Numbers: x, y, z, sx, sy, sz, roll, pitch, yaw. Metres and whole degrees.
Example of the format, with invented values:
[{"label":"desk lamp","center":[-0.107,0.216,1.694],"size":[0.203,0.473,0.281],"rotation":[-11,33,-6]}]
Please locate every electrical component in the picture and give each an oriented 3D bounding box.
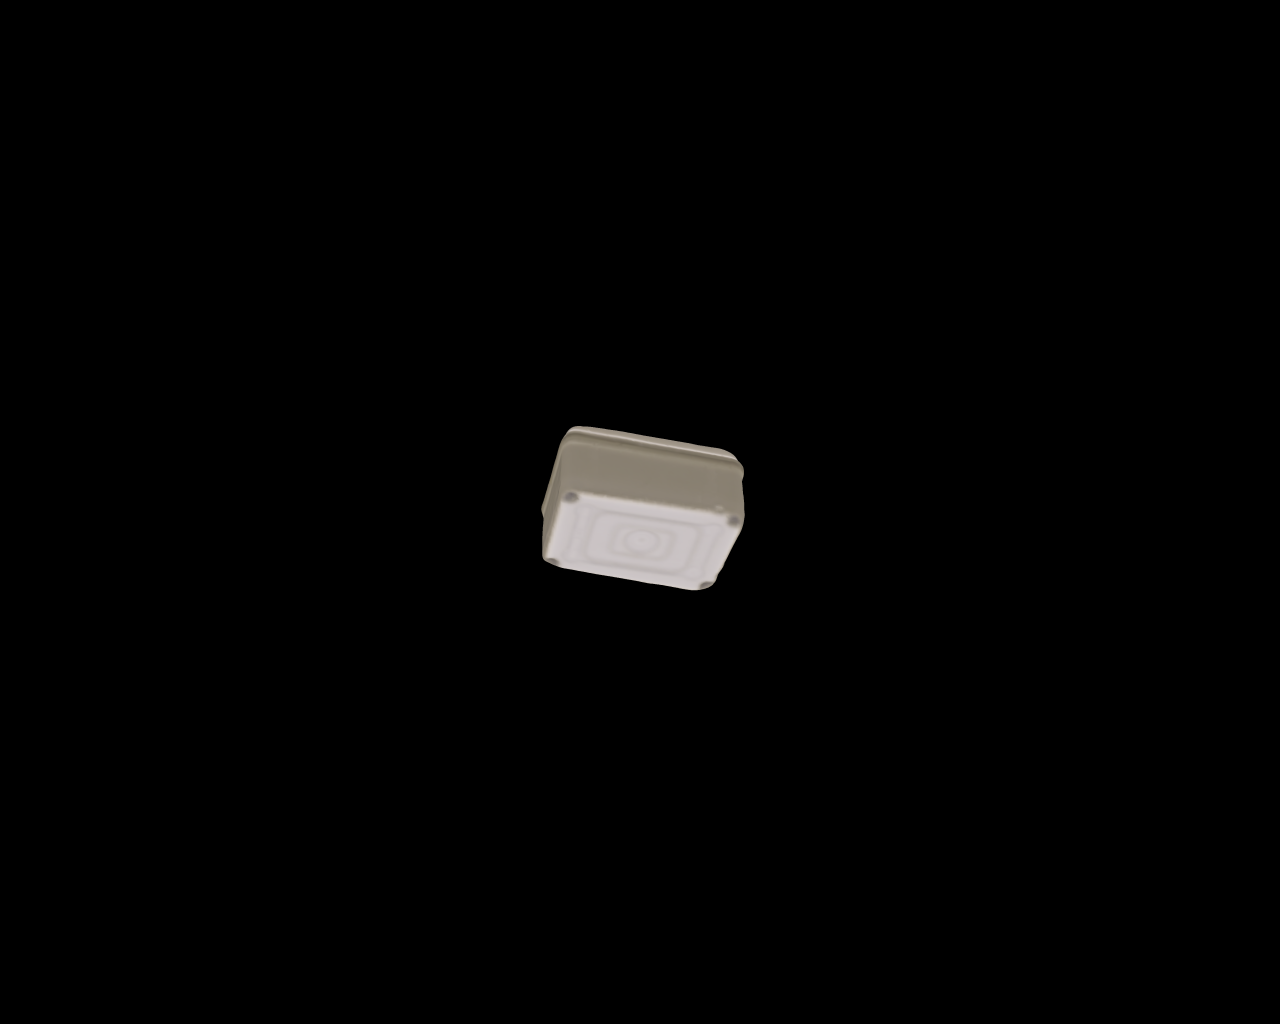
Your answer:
[{"label":"electrical component","center":[0.001,-0.003,0.650],"size":[0.113,0.057,0.078],"rotation":[10,-43,-11]}]
